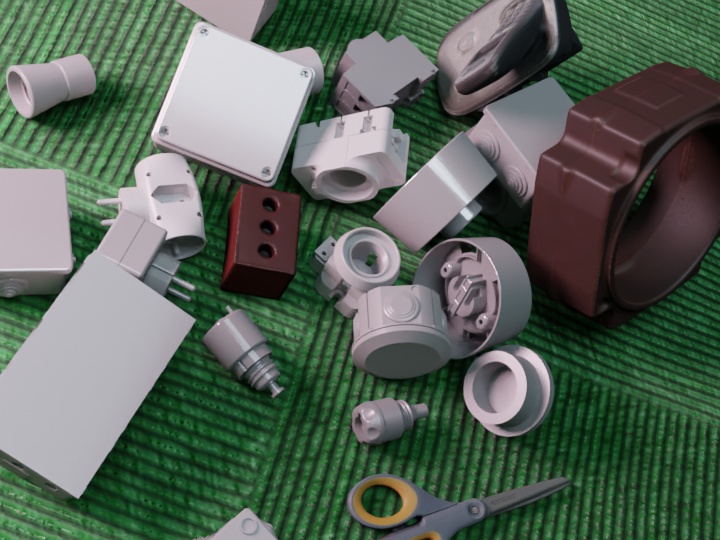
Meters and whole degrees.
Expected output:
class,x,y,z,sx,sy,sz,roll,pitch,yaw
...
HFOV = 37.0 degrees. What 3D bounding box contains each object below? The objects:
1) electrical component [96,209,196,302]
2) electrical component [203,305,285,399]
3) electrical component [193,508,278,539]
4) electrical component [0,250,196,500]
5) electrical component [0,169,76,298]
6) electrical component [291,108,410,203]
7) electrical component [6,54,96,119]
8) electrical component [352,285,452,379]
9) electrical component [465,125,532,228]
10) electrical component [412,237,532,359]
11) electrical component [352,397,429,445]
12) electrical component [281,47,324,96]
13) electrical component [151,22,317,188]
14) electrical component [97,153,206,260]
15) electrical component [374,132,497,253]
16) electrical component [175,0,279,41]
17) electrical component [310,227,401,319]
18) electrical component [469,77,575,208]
class,x,y,z,sx,sy,sz,roll,pitch,yaw
electrical component,-0.163,0.002,0.829,0.077,0.065,0.047,27,57,-5
electrical component,-0.088,0.067,0.838,0.040,0.040,0.078,-35,79,-32
electrical component,-0.085,0.227,0.747,0.099,0.048,0.100,47,57,8
electrical component,-0.199,0.076,0.762,0.089,0.062,0.150,36,64,-12
electrical component,-0.268,-0.027,0.815,0.100,0.048,0.099,-1,64,-22
electrical component,-0.008,-0.095,0.925,0.089,0.050,0.055,-9,57,25
electrical component,-0.254,-0.156,0.896,0.065,0.044,0.044,-26,75,-35
electrical component,0.033,0.051,0.870,0.080,0.080,0.051,8,55,-17
electrical component,0.129,-0.089,0.998,0.095,0.053,0.059,47,57,8
electrical component,0.094,0.021,0.902,0.064,0.099,0.099,-11,67,-32
electrical component,0.026,0.118,0.858,0.061,0.035,0.035,-10,67,-27
electrical component,-0.078,-0.172,0.970,0.081,0.043,0.043,-18,71,-28
electrical component,-0.107,-0.136,0.910,0.109,0.056,0.108,21,85,-9
electrical component,-0.171,-0.049,0.868,0.079,0.043,0.077,-7,66,-24
electrical component,0.071,-0.061,0.932,0.060,0.108,0.108,46,57,0
electrical component,-0.141,-0.290,0.982,0.150,0.089,0.061,32,56,-2
electrical component,0.000,0.000,0.898,0.078,0.057,0.058,42,57,4
electrical component,0.157,-0.112,0.957,0.100,0.048,0.099,-28,76,-31
